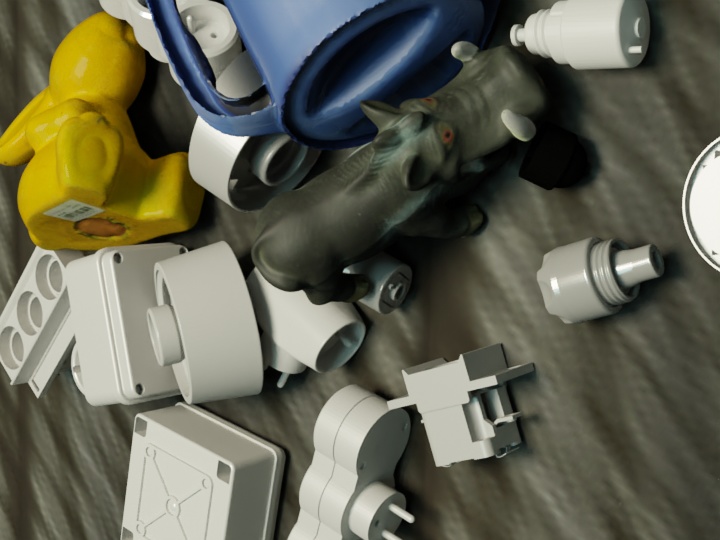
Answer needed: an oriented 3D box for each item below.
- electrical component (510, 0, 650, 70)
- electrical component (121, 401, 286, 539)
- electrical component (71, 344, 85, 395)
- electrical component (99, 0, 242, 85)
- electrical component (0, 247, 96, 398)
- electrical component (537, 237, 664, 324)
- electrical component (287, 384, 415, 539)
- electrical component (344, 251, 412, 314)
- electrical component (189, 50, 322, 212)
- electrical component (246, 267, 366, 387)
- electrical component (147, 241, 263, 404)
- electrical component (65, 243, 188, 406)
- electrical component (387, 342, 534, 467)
[{"bbox_3d":[0.117,-0.127,0.573,0.078,0.040,0.040,6,98,39],"label":"electrical component"},{"bbox_3d":[-0.116,0.165,0.781,0.109,0.056,0.108,19,106,37],"label":"electrical component"},{"bbox_3d":[-0.192,0.072,0.841,0.055,0.047,0.055,4,97,39],"label":"electrical component"},{"bbox_3d":[-0.136,-0.174,0.770,0.138,0.052,0.073,45,159,21],"label":"electrical component"},{"bbox_3d":[-0.242,0.032,0.868,0.078,0.063,0.121,51,122,24],"label":"electrical component"},{"bbox_3d":[0.130,0.003,0.573,0.062,0.043,0.043,-19,82,37],"label":"electrical component"},{"bbox_3d":[0.004,0.150,0.684,0.074,0.052,0.138,25,109,35],"label":"electrical component"},{"bbox_3d":[0.000,0.000,0.682,0.065,0.044,0.044,29,112,28],"label":"electrical component"},{"bbox_3d":[-0.068,-0.089,0.695,0.064,0.099,0.099,41,118,22],"label":"electrical component"},{"bbox_3d":[-0.045,0.042,0.720,0.077,0.043,0.079,42,119,29],"label":"electrical component"},{"bbox_3d":[-0.110,0.039,0.730,0.108,0.060,0.108,167,90,-73],"label":"electrical component"},{"bbox_3d":[-0.163,0.040,0.794,0.057,0.078,0.113,-13,86,42],"label":"electrical component"},{"bbox_3d":[0.062,0.081,0.637,0.081,0.042,0.063,-19,83,40],"label":"electrical component"}]
